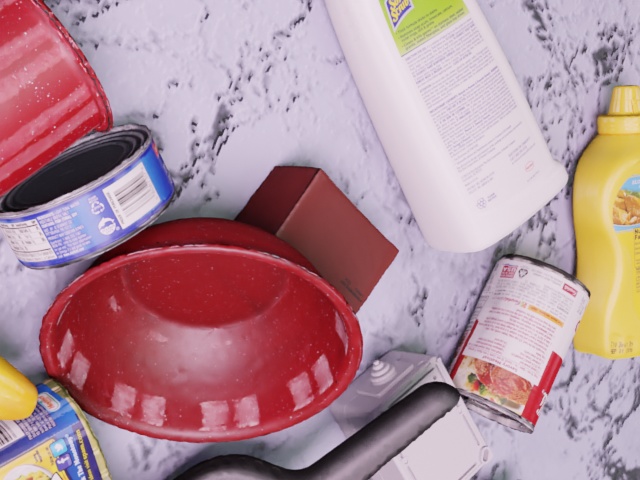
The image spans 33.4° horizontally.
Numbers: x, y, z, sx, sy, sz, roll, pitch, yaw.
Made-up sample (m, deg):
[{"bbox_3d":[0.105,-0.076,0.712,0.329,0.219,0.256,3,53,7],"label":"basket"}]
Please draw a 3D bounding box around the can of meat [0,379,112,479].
[{"bbox_3d":[-0.149,0.130,0.524,0.083,0.058,0.102,-28,122,-30],"label":"can of meat"}]

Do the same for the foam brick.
[{"bbox_3d":[-0.004,0.001,0.619,0.078,0.051,0.053,45,72,-31],"label":"foam brick"}]

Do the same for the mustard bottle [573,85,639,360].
[{"bbox_3d":[0.223,-0.016,0.774,0.096,0.058,0.191,-10,102,-35],"label":"mustard bottle"}]

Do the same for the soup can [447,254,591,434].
[{"bbox_3d":[0.131,0.069,0.714,0.068,0.069,0.102,34,76,-34],"label":"soup can"}]

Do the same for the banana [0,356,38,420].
[{"bbox_3d":[-0.199,0.012,0.461,0.070,0.037,0.198,-22,113,7],"label":"banana"}]

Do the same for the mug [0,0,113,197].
[{"bbox_3d":[-0.159,-0.072,0.475,0.081,0.093,0.117,-41,128,-19],"label":"mug"}]

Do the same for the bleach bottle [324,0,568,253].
[{"bbox_3d":[0.063,-0.121,0.646,0.102,0.068,0.251,-37,113,-27],"label":"bleach bottle"}]

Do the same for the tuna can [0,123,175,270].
[{"bbox_3d":[-0.114,-0.021,0.517,0.086,0.086,0.033,-36,117,-26],"label":"tuna can"}]

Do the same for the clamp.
[{"bbox_3d":[-0.014,0.174,0.595,0.210,0.036,0.164,-8,96,-9],"label":"clamp"}]

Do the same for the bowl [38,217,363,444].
[{"bbox_3d":[-0.060,0.039,0.551,0.162,0.162,0.055,34,36,-33],"label":"bowl"}]
